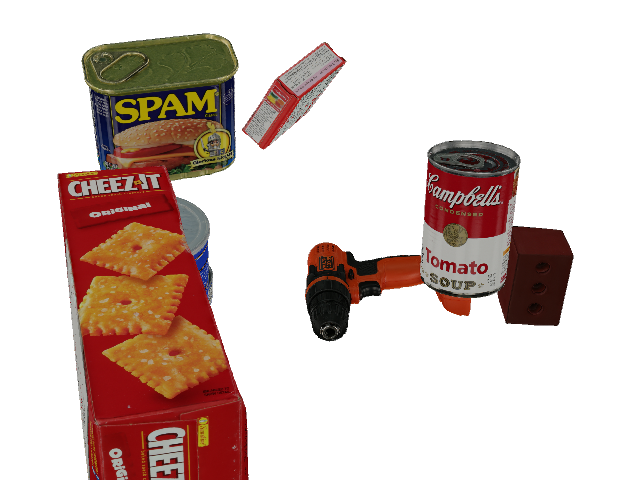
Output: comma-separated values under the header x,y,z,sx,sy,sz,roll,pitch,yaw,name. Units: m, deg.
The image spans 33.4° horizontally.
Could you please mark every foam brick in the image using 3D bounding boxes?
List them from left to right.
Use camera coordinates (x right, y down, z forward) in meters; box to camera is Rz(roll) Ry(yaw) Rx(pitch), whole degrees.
x,y,z,sx,sy,sz,roll,pitch,yaw,name
0.200,0.033,0.999,0.053,0.078,0.051,3,29,-2,foam brick

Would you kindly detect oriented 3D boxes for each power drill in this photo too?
x,y,z,sx,sy,sz,roll,pitch,yaw,name
0.075,0.055,1.230,0.187,0.057,0.184,-2,28,-1,power drill

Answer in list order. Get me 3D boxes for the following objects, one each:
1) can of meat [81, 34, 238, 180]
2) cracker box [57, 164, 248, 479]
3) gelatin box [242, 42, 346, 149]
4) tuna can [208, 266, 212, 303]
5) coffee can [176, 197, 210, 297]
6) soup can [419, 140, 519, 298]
x,y,z,sx,sy,sz,roll,pitch,yaw,name
-0.108,-0.089,0.737,0.102,0.084,0.057,-9,43,-13,can of meat
-0.091,0.081,0.567,0.072,0.164,0.214,-7,34,-13,cracker box
-0.024,-0.131,0.960,0.089,0.030,0.073,-46,-2,-45,gelatin box
-0.156,0.050,1.121,0.086,0.034,0.086,2,35,-2,tuna can
-0.147,0.045,0.921,0.103,0.140,0.103,3,34,-2,coffee can
0.111,-0.017,0.803,0.068,0.102,0.068,1,25,-1,soup can
